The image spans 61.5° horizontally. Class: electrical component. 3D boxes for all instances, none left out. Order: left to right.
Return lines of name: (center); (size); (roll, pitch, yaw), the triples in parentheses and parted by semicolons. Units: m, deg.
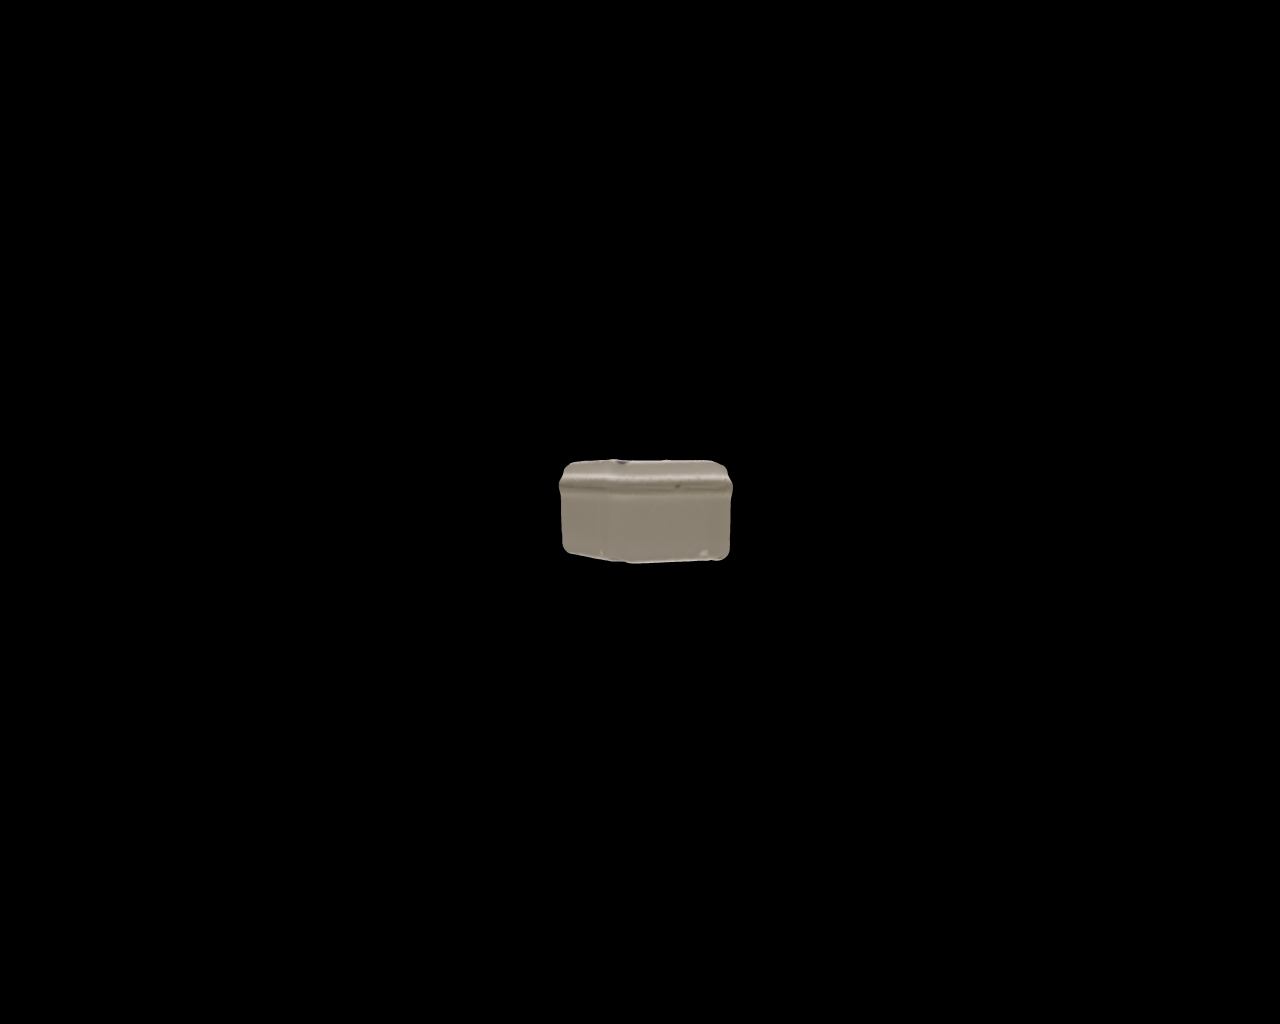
electrical component: (0.001, -0.003, 0.650); (0.078, 0.057, 0.113); (-1, 3, -19)
